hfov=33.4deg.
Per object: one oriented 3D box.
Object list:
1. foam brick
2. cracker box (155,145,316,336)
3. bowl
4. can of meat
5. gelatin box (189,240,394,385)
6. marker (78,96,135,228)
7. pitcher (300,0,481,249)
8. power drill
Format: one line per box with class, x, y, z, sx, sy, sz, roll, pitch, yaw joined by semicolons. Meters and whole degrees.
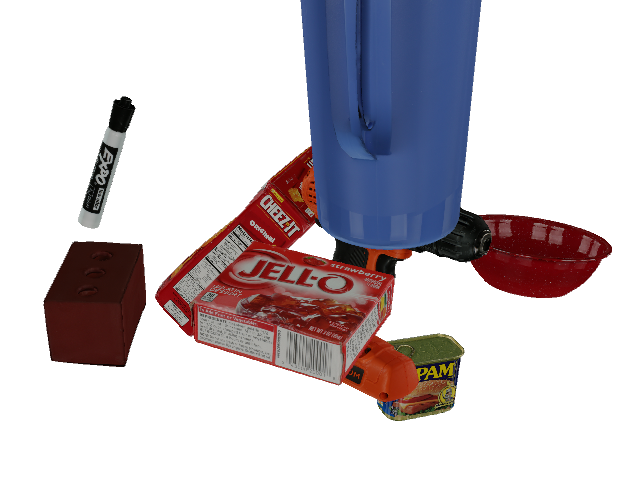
foam brick;-0.154;0.043;0.736;0.053;0.051;0.078;3;31;1
cracker box;-0.078;-0.004;1.230;0.214;0.072;0.164;-42;4;27
bowl;0.220;0.020;1.122;0.162;0.055;0.162;5;17;-2
can of meat;0.121;0.169;1.316;0.102;0.084;0.057;-6;27;-22
gelatin box;-0.014;0.036;0.575;0.089;0.030;0.073;15;32;20
marker;-0.182;-0.066;0.909;0.020;0.121;0.020;19;23;-8
pitcher;0.045;-0.117;0.754;0.149;0.243;0.145;-12;27;-23
power drill;0.056;0.038;0.910;0.185;0.188;0.057;23;26;38
